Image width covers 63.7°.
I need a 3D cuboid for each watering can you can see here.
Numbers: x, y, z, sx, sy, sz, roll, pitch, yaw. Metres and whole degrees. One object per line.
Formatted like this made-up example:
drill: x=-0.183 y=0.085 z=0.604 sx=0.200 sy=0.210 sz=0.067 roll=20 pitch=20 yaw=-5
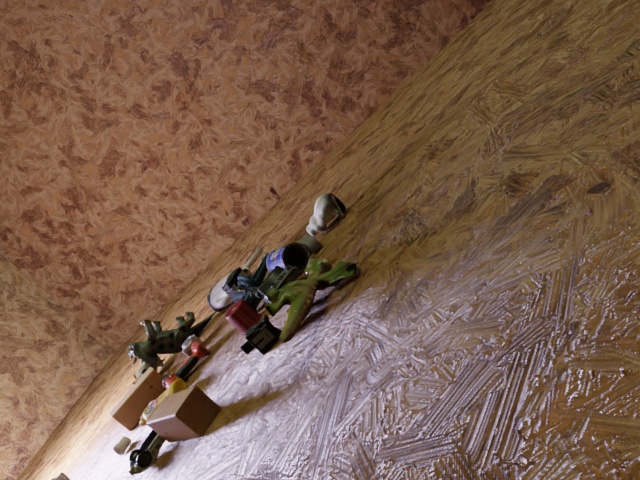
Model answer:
watering can: x=-0.363 y=0.178 z=2.210 sx=0.221 sy=0.103 sz=0.355 roll=-36 pitch=16 yaw=36

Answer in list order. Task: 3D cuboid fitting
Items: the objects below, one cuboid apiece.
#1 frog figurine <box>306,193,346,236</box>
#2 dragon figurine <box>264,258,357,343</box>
frog figurine: x=0.006 y=-0.096 z=1.906 sx=0.158 sy=0.120 sz=0.141 roll=-29 pitch=35 yaw=15
dragon figurine: x=-0.012 y=0.125 z=1.315 sx=0.243 sy=0.121 sz=0.414 roll=-37 pitch=14 yaw=0
